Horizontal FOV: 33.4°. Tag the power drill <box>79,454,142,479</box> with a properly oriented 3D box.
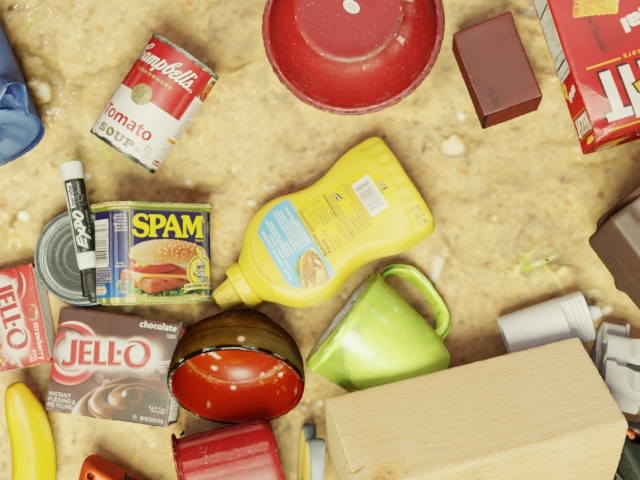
[{"bbox_3d":[-0.207,0.276,0.879,0.184,0.057,0.187,31,90,-12],"label":"power drill"}]

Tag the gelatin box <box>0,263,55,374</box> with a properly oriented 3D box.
[{"bbox_3d":[-0.274,0.070,0.935,0.073,0.030,0.089,-13,84,5],"label":"gelatin box"}]

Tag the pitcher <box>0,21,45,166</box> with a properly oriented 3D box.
[{"bbox_3d":[-0.345,-0.176,0.925,0.149,0.145,0.243,-20,79,-8],"label":"pitcher"}]

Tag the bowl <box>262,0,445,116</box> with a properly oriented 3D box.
[{"bbox_3d":[0.026,-0.191,0.915,0.162,0.055,0.162,-1,85,5],"label":"bowl"}]

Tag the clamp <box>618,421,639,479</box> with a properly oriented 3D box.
[{"bbox_3d":[0.325,0.206,0.838,0.210,0.036,0.164,39,53,21],"label":"clamp"}]

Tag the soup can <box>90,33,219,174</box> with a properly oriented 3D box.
[{"bbox_3d":[-0.143,-0.117,0.920,0.068,0.068,0.102,34,90,8],"label":"soup can"}]

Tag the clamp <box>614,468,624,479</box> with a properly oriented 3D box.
[{"bbox_3d":[0.272,0.236,0.846,0.171,0.039,0.120,21,50,-8],"label":"clamp"}]

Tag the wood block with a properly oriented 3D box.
[{"bbox_3d":[0.116,0.157,0.819,0.206,0.090,0.091,-13,46,-9],"label":"wood block"}]

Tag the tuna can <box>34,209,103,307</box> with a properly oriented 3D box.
[{"bbox_3d":[-0.204,0.015,0.931,0.086,0.033,0.086,-1,85,6],"label":"tuna can"}]

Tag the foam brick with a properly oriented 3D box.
[{"bbox_3d":[0.148,-0.142,0.899,0.053,0.051,0.078,-19,83,5],"label":"foam brick"}]

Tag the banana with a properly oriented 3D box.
[{"bbox_3d":[-0.258,0.218,0.903,0.037,0.069,0.198,21,94,49],"label":"banana"}]

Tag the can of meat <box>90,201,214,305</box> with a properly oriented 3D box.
[{"bbox_3d":[-0.139,0.012,0.894,0.058,0.101,0.084,-5,86,50],"label":"can of meat"}]

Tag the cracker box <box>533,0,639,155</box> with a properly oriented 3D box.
[{"bbox_3d":[0.267,-0.198,0.881,0.164,0.072,0.214,-17,84,5],"label":"cracker box"}]

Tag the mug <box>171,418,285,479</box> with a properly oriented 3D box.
[{"bbox_3d":[-0.069,0.200,0.861,0.081,0.117,0.093,-14,126,-6],"label":"mug"}]

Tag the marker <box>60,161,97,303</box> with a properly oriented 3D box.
[{"bbox_3d":[-0.201,-0.007,0.904,0.020,0.020,0.121,-12,83,5],"label":"marker"}]

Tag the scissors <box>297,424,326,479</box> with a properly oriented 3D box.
[{"bbox_3d":[-0.012,0.242,0.891,0.016,0.096,0.202,3,116,-6],"label":"scissors"}]

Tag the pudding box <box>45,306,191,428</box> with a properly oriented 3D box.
[{"bbox_3d":[-0.173,0.108,0.916,0.113,0.039,0.090,7,86,7],"label":"pudding box"}]

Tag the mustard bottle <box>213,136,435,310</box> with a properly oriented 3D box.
[{"bbox_3d":[-0.006,0.001,0.898,0.191,0.058,0.096,-32,75,2],"label":"mustard bottle"}]
